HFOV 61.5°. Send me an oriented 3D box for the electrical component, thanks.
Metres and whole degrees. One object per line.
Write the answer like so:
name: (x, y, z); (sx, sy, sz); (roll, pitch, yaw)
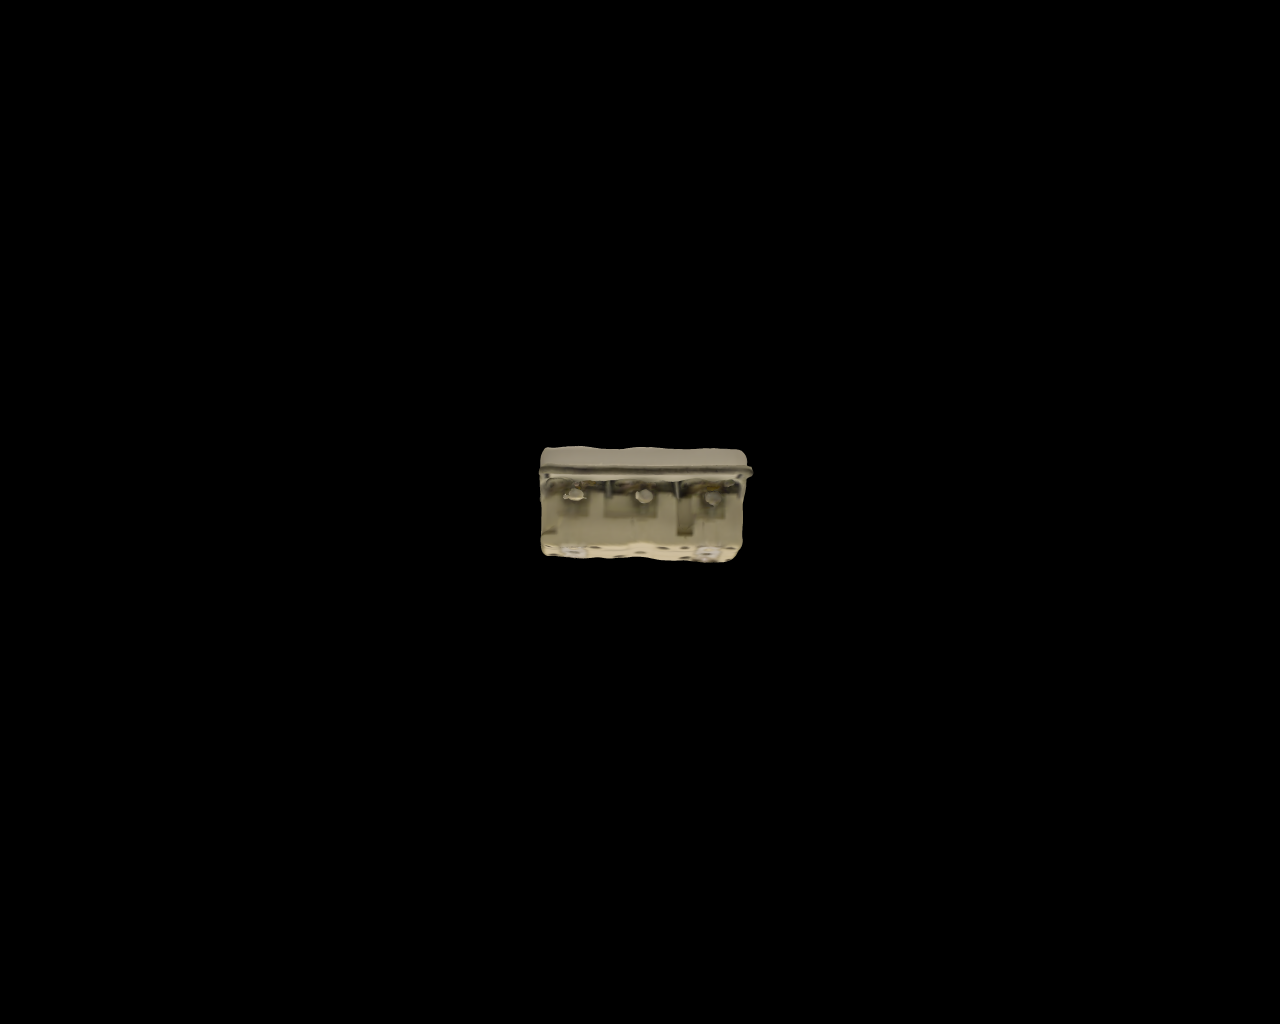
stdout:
electrical component: (0.001, -0.003, 0.650); (0.121, 0.063, 0.078); (1, -15, -5)
